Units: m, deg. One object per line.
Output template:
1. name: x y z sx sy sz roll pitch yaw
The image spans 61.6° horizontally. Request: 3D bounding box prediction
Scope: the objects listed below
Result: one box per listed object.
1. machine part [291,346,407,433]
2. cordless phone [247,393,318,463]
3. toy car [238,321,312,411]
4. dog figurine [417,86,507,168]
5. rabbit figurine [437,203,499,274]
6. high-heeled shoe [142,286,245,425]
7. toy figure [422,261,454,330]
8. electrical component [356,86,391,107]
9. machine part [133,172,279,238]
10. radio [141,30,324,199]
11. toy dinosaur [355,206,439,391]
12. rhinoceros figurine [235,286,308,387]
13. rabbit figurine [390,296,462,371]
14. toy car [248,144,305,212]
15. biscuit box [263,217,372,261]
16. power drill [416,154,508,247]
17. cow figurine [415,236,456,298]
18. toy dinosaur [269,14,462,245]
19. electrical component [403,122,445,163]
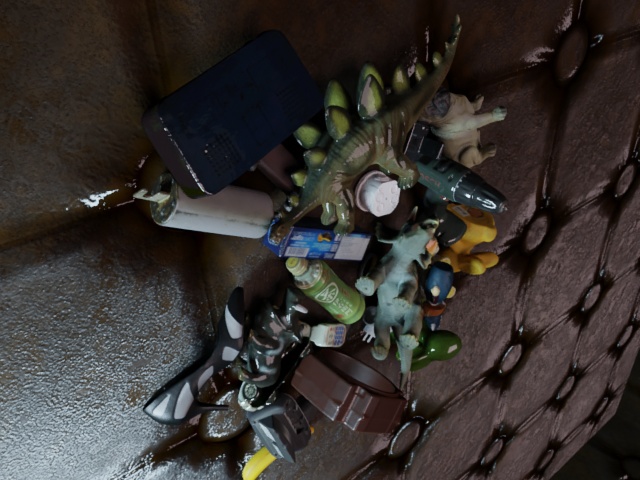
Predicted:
1. machine part: 0.060 0.298 1.089 0.201 0.202 0.087 25 94 -46
2. cordless phone: -0.052 0.351 1.124 0.184 0.089 0.146 -45 123 -35
3. toy car: -0.085 0.243 1.038 0.201 0.056 0.073 -54 143 -1
4. dog figurine: 0.237 -0.212 1.038 0.190 0.121 0.172 -1 111 -26
5. rabbit figurine: 0.323 0.008 1.210 0.122 0.162 0.173 -24 146 -45
6. high-heeled shoe: -0.209 0.192 0.907 0.145 0.086 0.248 9 92 -14
7. toy figure: 0.246 0.121 1.140 0.064 0.058 0.154 -11 121 -35
8. electrical component: 0.097 -0.225 0.930 0.102 0.045 0.078 -14 124 -35
9. machine part: -0.155 -0.048 0.789 0.243 0.079 0.079 7 109 -43
10. radio: -0.112 -0.170 0.714 0.229 0.073 0.131 -45 115 -27
11. toy dinosaur: 0.165 0.114 1.102 0.192 0.131 0.404 -55 149 -44
12. rhinoceros figurine: -0.083 0.172 0.953 0.112 0.073 0.190 18 96 -17
13. rabbit figurine: 0.232 0.216 1.216 0.159 0.170 0.121 -49 136 -9
14. toy car: -0.066 -0.116 0.844 0.202 0.053 0.089 39 71 -46
15. biscuit box: -0.002 -0.003 0.960 0.202 0.063 0.059 5 111 -42
16. power drill: 0.250 -0.072 1.040 0.086 0.232 0.207 -45 152 -11
17. cow figurine: 0.242 0.048 1.192 0.068 0.098 0.167 -20 117 -4
18. toy dinosaur: 0.083 -0.167 0.850 0.471 0.105 0.198 -44 127 -16
19. electrical component: 0.161 -0.175 0.962 0.047 0.119 0.074 3 114 -43
